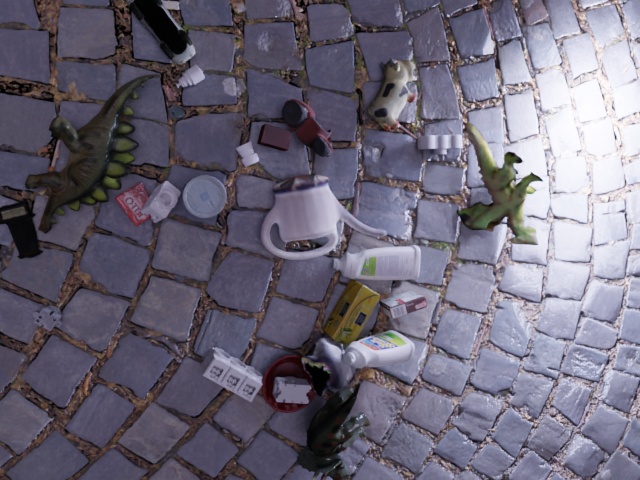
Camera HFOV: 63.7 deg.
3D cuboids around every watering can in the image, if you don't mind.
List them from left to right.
[{"bbox_3d":[0.004,-0.070,1.394,0.349,0.104,0.223,-11,96,-14],"label":"watering can"}]

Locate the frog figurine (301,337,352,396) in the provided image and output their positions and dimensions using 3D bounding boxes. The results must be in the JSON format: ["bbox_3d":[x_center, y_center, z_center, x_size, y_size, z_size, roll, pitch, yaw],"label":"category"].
[{"bbox_3d":[0.037,0.324,1.400,0.138,0.120,0.162,50,39,5],"label":"frog figurine"}]

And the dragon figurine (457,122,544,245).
[{"bbox_3d":[0.516,-0.137,1.546,0.409,0.123,0.242,39,92,-6],"label":"dragon figurine"}]
